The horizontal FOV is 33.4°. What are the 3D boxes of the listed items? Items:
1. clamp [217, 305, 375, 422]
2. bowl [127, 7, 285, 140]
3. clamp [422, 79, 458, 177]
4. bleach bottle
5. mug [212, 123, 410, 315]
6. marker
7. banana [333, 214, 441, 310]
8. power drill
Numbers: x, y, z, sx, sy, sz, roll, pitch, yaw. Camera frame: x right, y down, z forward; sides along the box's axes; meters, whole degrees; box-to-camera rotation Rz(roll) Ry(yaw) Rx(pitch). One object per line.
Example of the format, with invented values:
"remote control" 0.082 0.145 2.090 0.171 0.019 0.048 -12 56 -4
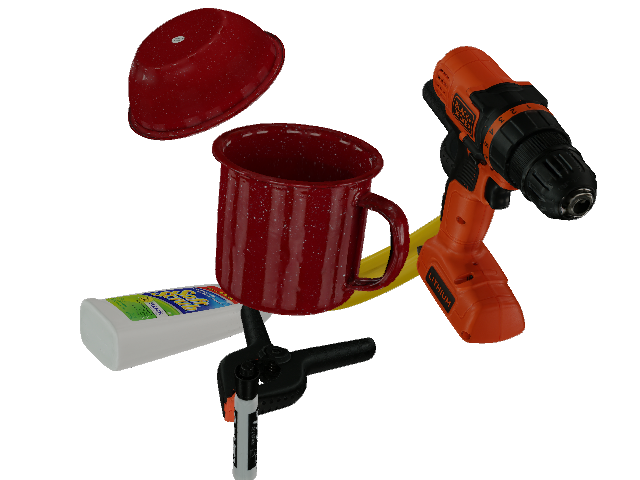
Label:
"clamp" -0.038 0.133 1.135 0.165 0.036 0.209 12 26 12
"bowl" -0.117 -0.164 0.977 0.162 0.162 0.055 0 -44 32
"clamp" 0.153 -0.107 1.091 0.120 0.039 0.171 10 44 10
"bleach bottle" -0.160 0.091 1.313 0.250 0.068 0.103 -12 30 -36
"mug" -0.005 -0.008 0.585 0.117 0.081 0.093 17 27 23
"marker" -0.055 0.135 0.793 0.020 0.121 0.020 3 39 -2
"banana" 0.061 0.019 0.925 0.198 0.037 0.069 -26 -15 9
"power drill" 0.125 -0.020 0.752 0.057 0.188 0.184 -6 38 -16
